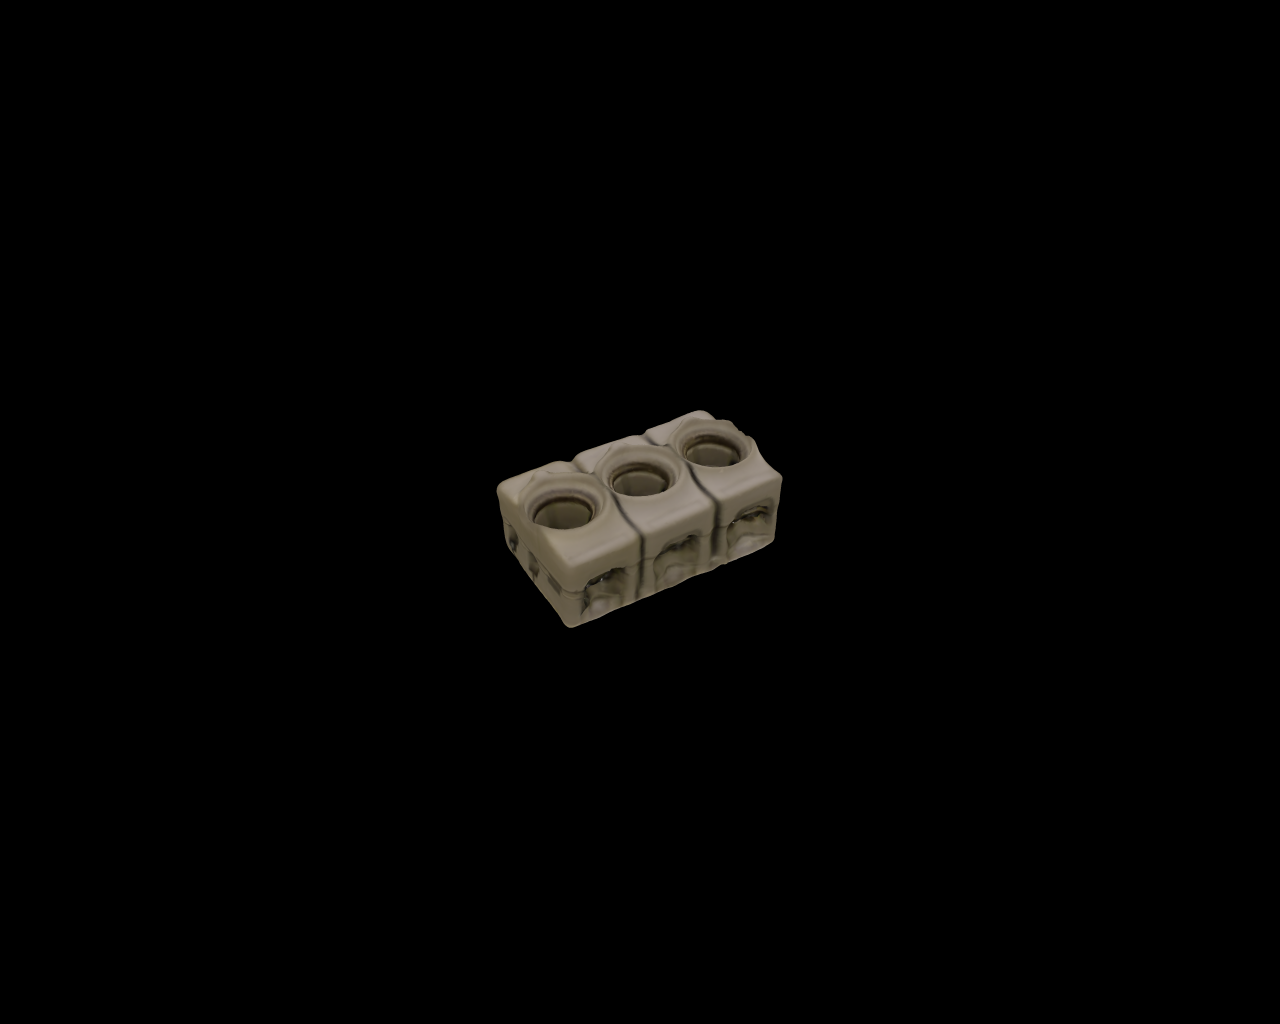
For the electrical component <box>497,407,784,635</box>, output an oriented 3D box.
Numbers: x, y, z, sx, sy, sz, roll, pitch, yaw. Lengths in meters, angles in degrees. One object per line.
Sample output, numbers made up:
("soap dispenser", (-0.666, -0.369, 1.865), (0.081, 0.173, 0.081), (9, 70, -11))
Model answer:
("electrical component", (0.001, -0.003, 0.650), (0.150, 0.061, 0.089), (-22, 45, -23))
